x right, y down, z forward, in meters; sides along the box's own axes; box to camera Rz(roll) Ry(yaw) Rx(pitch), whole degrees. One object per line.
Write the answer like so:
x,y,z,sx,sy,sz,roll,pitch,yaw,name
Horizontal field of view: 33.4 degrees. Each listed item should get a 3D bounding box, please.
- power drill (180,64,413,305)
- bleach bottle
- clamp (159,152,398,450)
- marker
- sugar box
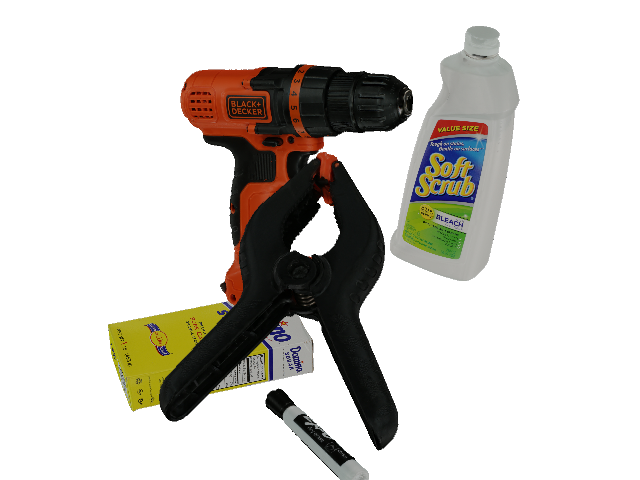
-0.014,-0.039,0.802,0.185,0.188,0.057,6,20,29,power drill
0.129,-0.085,1.014,0.103,0.251,0.068,23,40,24,bleach bottle
-0.001,0.032,0.561,0.120,0.171,0.039,16,-27,10,clamp
-0.006,0.152,0.827,0.020,0.020,0.121,0,25,-39,marker
-0.103,0.101,1.004,0.176,0.048,0.093,-13,33,-16,sugar box
